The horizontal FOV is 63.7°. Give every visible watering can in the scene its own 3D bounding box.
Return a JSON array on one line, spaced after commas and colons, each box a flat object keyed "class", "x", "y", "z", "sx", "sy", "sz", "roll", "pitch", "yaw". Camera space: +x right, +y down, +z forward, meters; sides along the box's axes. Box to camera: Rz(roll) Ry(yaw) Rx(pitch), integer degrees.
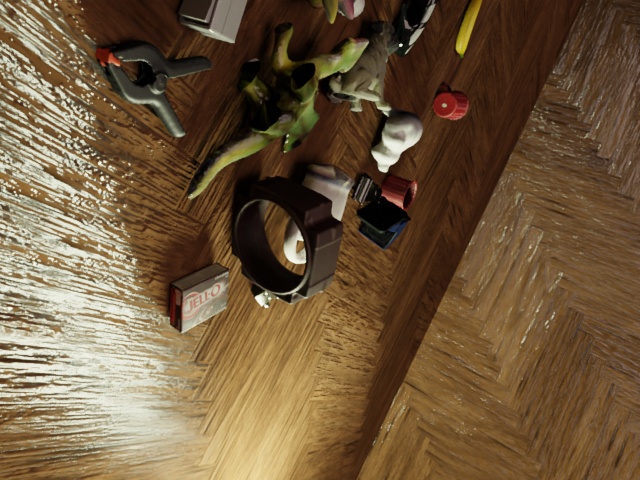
[{"class": "watering can", "x": 0.004, "y": -0.058, "z": 1.155, "sx": 0.223, "sy": 0.104, "sz": 0.348, "roll": -70, "pitch": 166, "yaw": 7}]

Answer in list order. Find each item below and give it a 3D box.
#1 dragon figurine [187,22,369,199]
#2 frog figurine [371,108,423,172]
[{"class": "dragon figurine", "x": -0.060, "y": -0.215, "z": 0.910, "sx": 0.410, "sy": 0.123, "sz": 0.240, "roll": -51, "pitch": 161, "yaw": 1}, {"class": "frog figurine", "x": 0.197, "y": -0.253, "z": 1.332, "sx": 0.138, "sy": 0.123, "sz": 0.159, "roll": -18, "pitch": 118, "yaw": -80}]
